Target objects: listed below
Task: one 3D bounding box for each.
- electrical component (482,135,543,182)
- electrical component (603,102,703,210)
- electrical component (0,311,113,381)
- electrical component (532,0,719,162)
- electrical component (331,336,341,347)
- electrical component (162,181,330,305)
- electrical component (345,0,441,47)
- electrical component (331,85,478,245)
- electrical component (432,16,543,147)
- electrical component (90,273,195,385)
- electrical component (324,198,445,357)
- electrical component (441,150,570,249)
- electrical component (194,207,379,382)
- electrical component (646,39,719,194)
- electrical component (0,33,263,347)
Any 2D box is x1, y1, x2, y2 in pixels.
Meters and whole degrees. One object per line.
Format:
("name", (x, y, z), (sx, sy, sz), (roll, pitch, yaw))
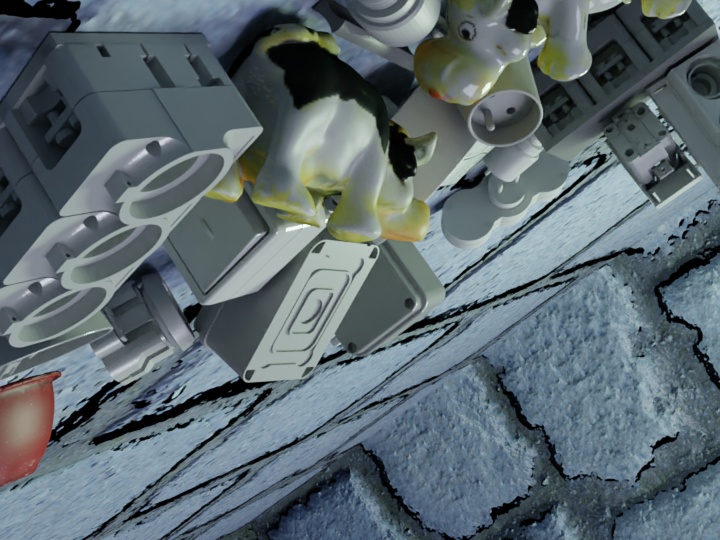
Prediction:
("electrical component", (0.140, -0.110, 0.929), (0.078, 0.040, 0.040), (-42, 166, 33))
("electrical component", (0.222, -0.092, 0.832), (0.042, 0.081, 0.064), (-38, 139, 13))
("electrical component", (-0.188, 0.034, 0.570), (0.099, 0.064, 0.099), (-32, 168, -7))
("electrical component", (0.196, -0.157, 0.834), (0.150, 0.061, 0.089), (-38, 168, 18))
("electrical component", (-0.008, 0.033, 1.057), (0.062, 0.061, 0.096), (-39, 167, 23))
("electrical component", (-0.077, -0.024, 0.640), (0.096, 0.061, 0.061), (-41, 166, 33))
("electrical component", (0.012, -0.131, 0.500), (0.040, 0.040, 0.078), (-36, 168, 11))
("electrical component", (0.024, -0.076, 0.680), (0.108, 0.060, 0.108), (-48, -174, 6))
("electrical component", (0.067, -0.122, 0.624), (0.044, 0.077, 0.079), (-34, 132, 29))
("electrical component", (-0.147, 0.038, 0.713), (0.057, 0.058, 0.078), (-29, 168, -6))
("electrical component", (0.000, 0.000, 0.818), (0.078, 0.113, 0.057), (-39, 170, 24))
("electrical component", (0.141, -0.076, 1.040), (0.138, 0.052, 0.073), (-33, 168, -4))
("electrical component", (-0.050, 0.013, 0.715), (0.078, 0.057, 0.113), (4, 120, -55))
("electrical component", (0.283, -0.105, 0.819), (0.079, 0.121, 0.063), (-33, 171, -4))
("electrical component", (-0.124, -0.032, 0.480), (0.150, 0.061, 0.089), (-41, 166, 33))
